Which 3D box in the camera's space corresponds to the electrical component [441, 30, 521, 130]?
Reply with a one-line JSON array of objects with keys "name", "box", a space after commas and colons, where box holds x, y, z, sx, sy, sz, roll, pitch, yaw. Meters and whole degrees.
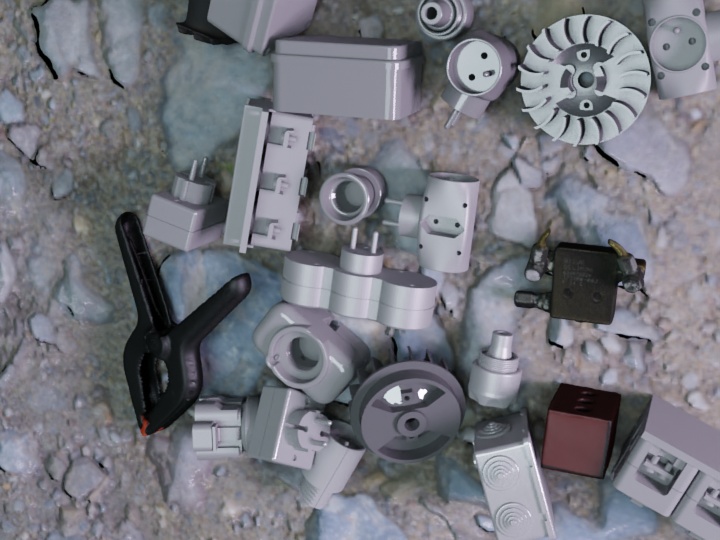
[{"name": "electrical component", "box": [0.090, -0.146, 0.852, 0.043, 0.077, 0.079, 34, 111, 9]}]

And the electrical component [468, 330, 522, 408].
[{"name": "electrical component", "box": [0.117, 0.083, 0.914, 0.043, 0.043, 0.062, 12, 105, 17]}]

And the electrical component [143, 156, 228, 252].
[{"name": "electrical component", "box": [-0.151, -0.064, 0.962, 0.047, 0.066, 0.076, 21, 108, 14]}]

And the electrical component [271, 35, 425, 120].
[{"name": "electrical component", "box": [-0.010, -0.160, 0.884, 0.113, 0.078, 0.057, 7, 107, 18]}]

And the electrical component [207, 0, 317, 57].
[{"name": "electrical component", "box": [-0.071, -0.239, 0.869, 0.057, 0.078, 0.113, 36, 139, 12]}]

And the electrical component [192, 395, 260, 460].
[{"name": "electrical component", "box": [-0.120, 0.146, 0.999, 0.057, 0.078, 0.058, -1, 97, 1]}]

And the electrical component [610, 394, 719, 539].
[{"name": "electrical component", "box": [0.282, 0.174, 0.852, 0.150, 0.089, 0.061, 29, 110, 11]}]

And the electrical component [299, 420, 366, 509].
[{"name": "electrical component", "box": [-0.030, 0.183, 0.989, 0.043, 0.043, 0.081, 32, 111, 10]}]

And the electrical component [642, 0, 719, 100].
[{"name": "electrical component", "box": [0.258, -0.173, 0.805, 0.079, 0.044, 0.077, -9, 99, 20]}]

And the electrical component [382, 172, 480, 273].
[{"name": "electrical component", "box": [0.057, -0.043, 0.906, 0.079, 0.043, 0.077, 11, 106, 17]}]

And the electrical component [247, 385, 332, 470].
[{"name": "electrical component", "box": [-0.053, 0.142, 0.955, 0.077, 0.047, 0.065, -1, 72, 47]}]

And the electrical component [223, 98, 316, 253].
[{"name": "electrical component", "box": [-0.077, -0.081, 0.933, 0.063, 0.078, 0.121, 9, 107, -6]}]

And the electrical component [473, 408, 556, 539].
[{"name": "electrical component", "box": [0.128, 0.173, 0.902, 0.048, 0.099, 0.099, -15, 97, 9]}]

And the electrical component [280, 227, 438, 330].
[{"name": "electrical component", "box": [0.000, 0.000, 0.931, 0.138, 0.052, 0.073, 13, 106, 16]}]

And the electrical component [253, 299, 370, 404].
[{"name": "electrical component", "box": [-0.045, 0.070, 0.959, 0.095, 0.059, 0.053, 41, 112, 6]}]

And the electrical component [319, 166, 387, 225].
[{"name": "electrical component", "box": [-0.005, -0.064, 0.916, 0.045, 0.055, 0.045, 4, 104, 18]}]

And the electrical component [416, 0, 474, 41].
[{"name": "electrical component", "box": [0.065, -0.204, 0.856, 0.043, 0.062, 0.043, 4, 104, 18]}]
